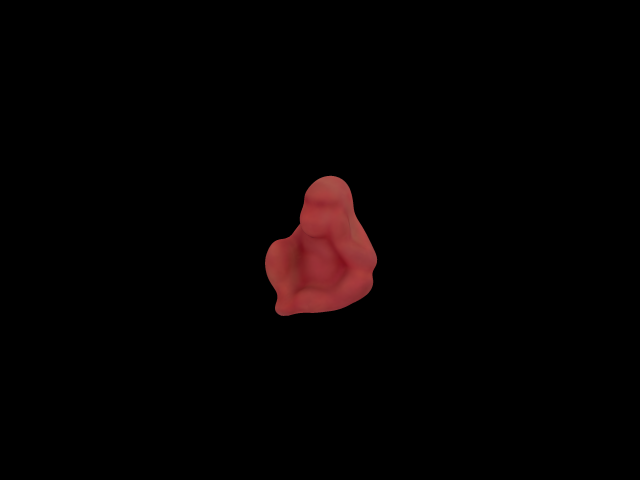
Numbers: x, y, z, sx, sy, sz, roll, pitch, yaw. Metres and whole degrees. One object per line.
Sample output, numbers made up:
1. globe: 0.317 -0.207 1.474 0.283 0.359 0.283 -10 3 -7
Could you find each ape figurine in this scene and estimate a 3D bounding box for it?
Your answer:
1. ape figurine: 0.004 0.001 0.400 0.077 0.092 0.076 8 16 31
